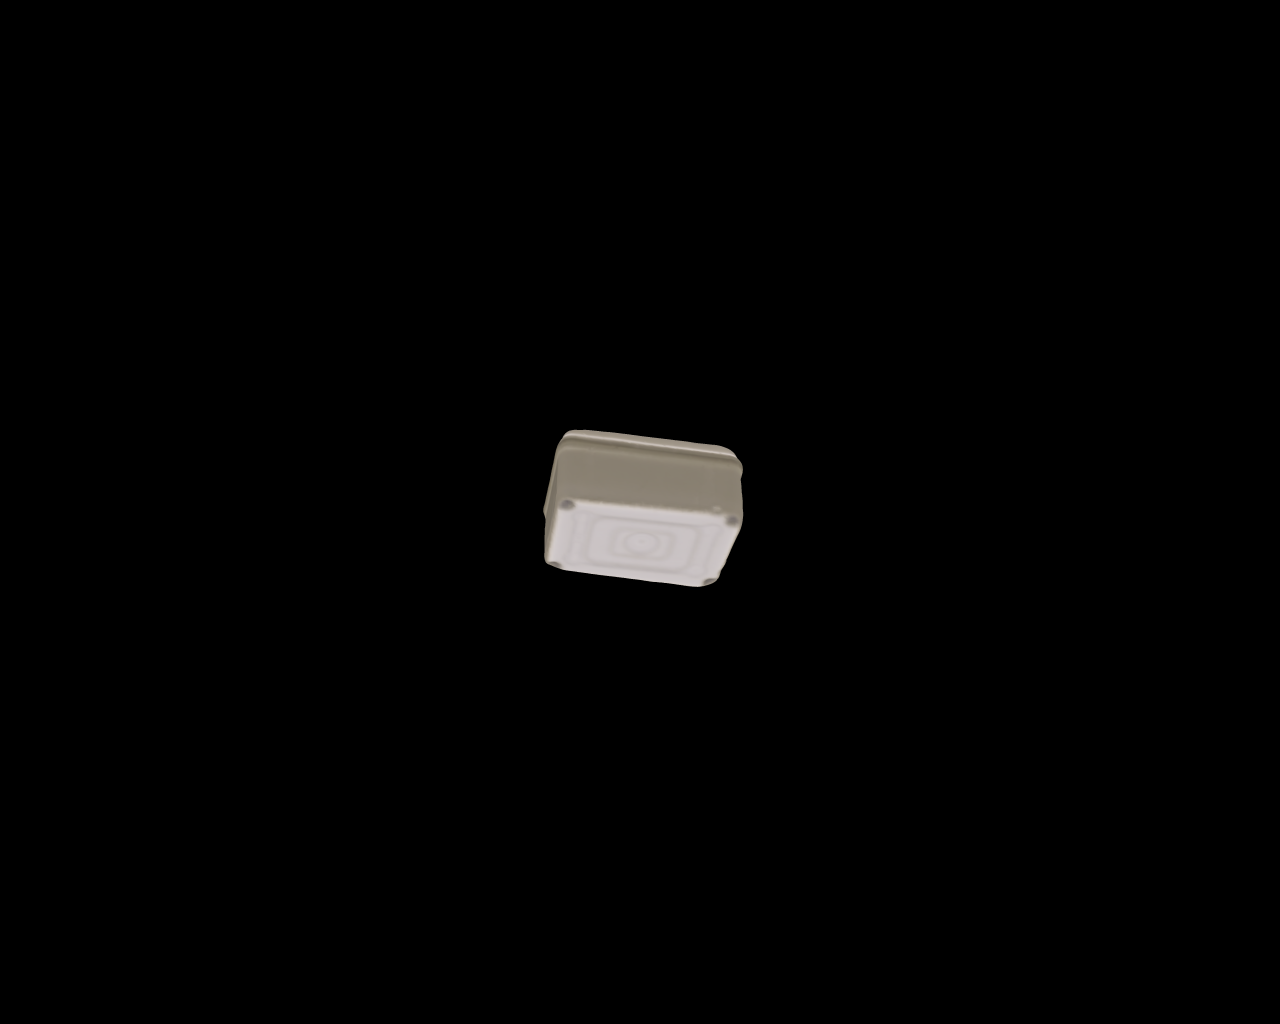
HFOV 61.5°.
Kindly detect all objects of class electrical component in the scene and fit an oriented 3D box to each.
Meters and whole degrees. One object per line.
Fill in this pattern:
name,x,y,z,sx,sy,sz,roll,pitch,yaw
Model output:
electrical component,0.001,-0.003,0.650,0.113,0.057,0.078,7,-39,-9
